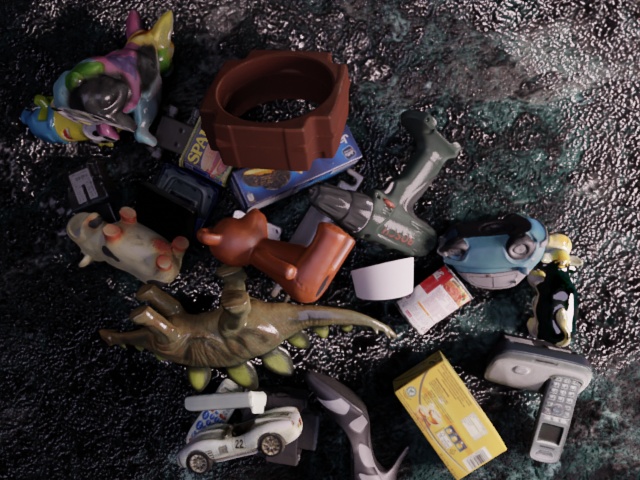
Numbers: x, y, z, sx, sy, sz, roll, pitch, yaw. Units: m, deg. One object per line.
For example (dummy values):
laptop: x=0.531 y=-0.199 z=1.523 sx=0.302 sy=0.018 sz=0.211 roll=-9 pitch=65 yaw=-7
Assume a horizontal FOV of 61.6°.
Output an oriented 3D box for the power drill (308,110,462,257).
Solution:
power drill: x=0.113 y=-0.089 z=0.806 sx=0.232 sy=0.086 sz=0.207 roll=33 pitch=79 yaw=-30

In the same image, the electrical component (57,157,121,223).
electrical component: x=-0.387 y=-0.073 z=0.917 sx=0.075 sy=0.048 sz=0.119 roll=-18 pitch=88 yaw=7

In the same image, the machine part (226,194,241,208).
machine part: x=-0.096 y=-0.111 z=0.889 sx=0.084 sy=0.039 sz=0.139 roll=34 pitch=94 yaw=-2

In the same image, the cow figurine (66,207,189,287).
cow figurine: x=-0.319 y=0.013 z=0.877 sx=0.195 sy=0.085 sz=0.127 roll=27 pitch=136 yaw=-1

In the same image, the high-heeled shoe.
high-heeled shoe: x=0.034 y=0.328 z=0.861 sx=0.248 sy=0.086 sz=0.145 roll=41 pitch=90 yaw=-6

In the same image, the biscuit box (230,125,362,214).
biscuit box: x=-0.037 y=-0.110 z=0.839 sx=0.203 sy=0.059 sz=0.063 roll=-26 pitch=88 yaw=-15

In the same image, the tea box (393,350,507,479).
tea box: x=0.202 y=0.275 z=0.854 sx=0.098 sy=0.068 sz=0.169 roll=-34 pitch=87 yaw=6

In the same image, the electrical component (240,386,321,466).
electrical component: x=-0.067 y=0.303 z=0.890 sx=0.134 sy=0.058 sz=0.114 roll=6 pitch=94 yaw=7

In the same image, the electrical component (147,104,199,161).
electrical component: x=-0.251 y=-0.181 z=0.902 sx=0.078 sy=0.045 sz=0.102 roll=13 pitch=97 yaw=-23

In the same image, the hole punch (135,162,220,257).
hole punch: x=-0.237 y=-0.053 z=0.889 sx=0.142 sy=0.092 sz=0.115 roll=26 pitch=132 yaw=1

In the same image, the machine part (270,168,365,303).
machine part: x=-0.002 y=-0.003 z=0.862 sx=0.079 sy=0.079 sz=0.243 roll=33 pitch=94 yaw=4

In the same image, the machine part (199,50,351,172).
machine part: x=-0.062 y=-0.196 z=0.806 sx=0.201 sy=0.087 sz=0.201 roll=6 pitch=49 yaw=11

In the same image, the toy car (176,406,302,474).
toy car: x=-0.125 y=0.307 z=0.831 sx=0.202 sy=0.073 sz=0.056 roll=-16 pitch=93 yaw=7

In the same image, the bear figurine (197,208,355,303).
bear figurine: x=-0.066 y=0.003 z=0.780 sx=0.196 sy=0.120 sz=0.132 roll=32 pitch=91 yaw=16

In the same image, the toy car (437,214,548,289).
toy car: x=0.266 y=0.026 z=0.824 sx=0.162 sy=0.109 sz=0.102 roll=-8 pitch=110 yaw=15

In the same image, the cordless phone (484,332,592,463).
cordless phone: x=0.324 y=0.247 z=0.835 sx=0.147 sy=0.089 sz=0.184 roll=11 pitch=97 yaw=5

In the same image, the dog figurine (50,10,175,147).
dog figurine: x=-0.297 y=-0.265 z=0.819 sx=0.109 sy=0.191 sz=0.219 roll=7 pitch=80 yaw=21

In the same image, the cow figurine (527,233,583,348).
cow figurine: x=0.357 y=0.074 z=0.816 sx=0.068 sy=0.098 sz=0.167 roll=1 pitch=92 yaw=13

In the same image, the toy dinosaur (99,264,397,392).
toy dinosaur: x=-0.124 y=0.138 z=0.838 sx=0.472 sy=0.105 sz=0.198 roll=-8 pitch=126 yaw=11

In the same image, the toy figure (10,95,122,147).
toy figure: x=-0.418 y=-0.205 z=0.899 sx=0.180 sy=0.082 sz=0.089 roll=3 pitch=94 yaw=8
